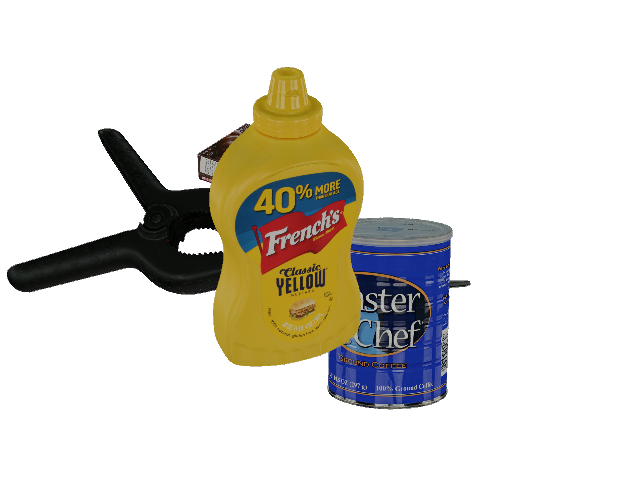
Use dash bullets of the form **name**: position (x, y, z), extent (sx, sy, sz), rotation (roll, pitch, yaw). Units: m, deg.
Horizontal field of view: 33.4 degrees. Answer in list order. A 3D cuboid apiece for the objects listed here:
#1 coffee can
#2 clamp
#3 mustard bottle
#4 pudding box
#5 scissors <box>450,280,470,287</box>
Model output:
- **coffee can**: position (0.057, 0.058, 0.891), extent (0.103, 0.140, 0.103), rotation (0, 10, 0)
- **clamp**: position (-0.128, -0.017, 0.854), extent (0.210, 0.164, 0.036), rotation (8, -32, 16)
- **mustard bottle**: position (-0.020, -0.015, 0.664), extent (0.096, 0.192, 0.058), rotation (-11, 33, -19)
- **pudding box**: position (-0.083, -0.098, 1.302), extent (0.090, 0.039, 0.113), rotation (20, 36, 23)
- **scissors**: position (0.066, 0.059, 1.180), extent (0.202, 0.016, 0.096), rotation (3, 22, 5)
